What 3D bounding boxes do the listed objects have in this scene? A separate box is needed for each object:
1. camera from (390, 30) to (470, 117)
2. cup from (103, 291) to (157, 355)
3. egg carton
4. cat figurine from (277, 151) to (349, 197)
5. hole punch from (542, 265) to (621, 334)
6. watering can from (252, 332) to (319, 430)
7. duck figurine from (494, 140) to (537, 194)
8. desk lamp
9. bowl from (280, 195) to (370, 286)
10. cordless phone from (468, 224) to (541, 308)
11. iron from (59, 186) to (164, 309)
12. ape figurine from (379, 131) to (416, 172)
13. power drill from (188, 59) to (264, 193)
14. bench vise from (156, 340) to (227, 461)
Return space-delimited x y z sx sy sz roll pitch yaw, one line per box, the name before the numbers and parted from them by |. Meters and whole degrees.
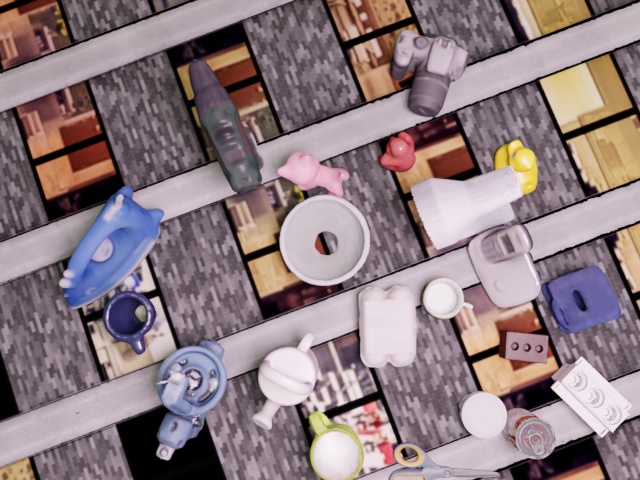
camera | 0.200 -0.316 1.092 0.143 0.101 0.137 16 85 3
cup | -0.337 0.153 1.062 0.091 0.095 0.118 -20 84 0
egg carton | 0.125 0.160 1.061 0.107 0.069 0.150 -3 84 2
cat figurine | -0.011 -0.127 1.070 0.127 0.118 0.067 14 85 3
hole punch | 0.474 0.111 1.044 0.101 0.091 0.108 -24 84 -1
watering can | -0.057 0.243 0.995 0.101 0.194 0.173 7 84 3
duck figurine | 0.377 -0.140 1.076 0.077 0.086 0.104 -23 84 0
desk lamp | 0.257 -0.064 1.007 0.203 0.213 0.118 -21 84 0
bowl | 0.010 0.004 1.078 0.167 0.075 0.167 0 84 2
cordless phone | 0.340 0.043 1.008 0.094 0.185 0.147 -26 84 -1
iron | -0.408 0.022 1.055 0.118 0.141 0.258 34 86 5
ape figurine | 0.148 -0.168 1.083 0.078 0.092 0.076 -32 84 -1
power drill | -0.164 -0.188 1.035 0.075 0.208 0.229 -24 84 0
bench vise | -0.227 0.281 0.983 0.121 0.220 0.207 2 84 2
